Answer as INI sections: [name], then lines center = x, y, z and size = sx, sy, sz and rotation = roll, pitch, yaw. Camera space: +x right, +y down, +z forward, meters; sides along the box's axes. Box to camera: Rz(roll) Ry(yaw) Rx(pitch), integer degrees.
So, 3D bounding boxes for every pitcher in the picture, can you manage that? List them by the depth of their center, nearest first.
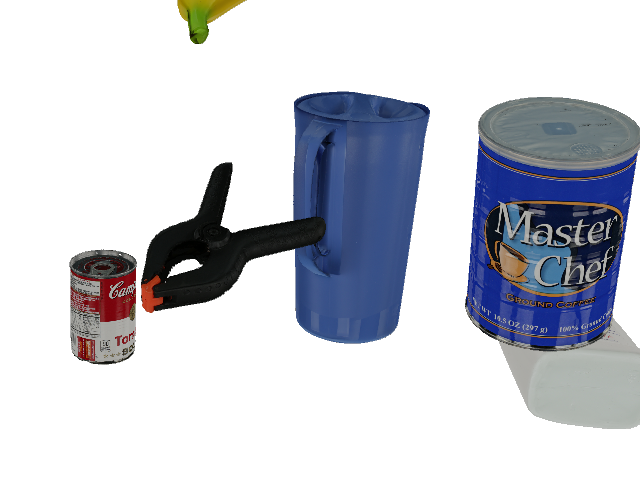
[pitcher]
center = 0.028, -0.021, 1.070
size = 0.149, 0.243, 0.145
rotation = -2, 20, -15

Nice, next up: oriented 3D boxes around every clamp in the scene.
[clamp]
center = -0.093, -0.004, 0.900
size = 0.171, 0.039, 0.120
rotation = -30, 50, -33

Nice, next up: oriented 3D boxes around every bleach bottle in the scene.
[bleach bottle]
center = 0.197, 0.065, 0.907
size = 0.102, 0.068, 0.251
rotation = 6, 21, -5

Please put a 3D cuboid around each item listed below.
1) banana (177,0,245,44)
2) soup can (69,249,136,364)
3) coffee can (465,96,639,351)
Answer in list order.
[banana]
center = -0.016, -0.172, 0.665
size = 0.197, 0.070, 0.037
rotation = -31, -27, -26
[soup can]
center = -0.226, 0.069, 1.109
size = 0.068, 0.102, 0.068
rotation = 4, 21, -2
[coffee can]
center = 0.152, -0.012, 0.714
size = 0.103, 0.140, 0.103
rotation = 0, 29, 0
